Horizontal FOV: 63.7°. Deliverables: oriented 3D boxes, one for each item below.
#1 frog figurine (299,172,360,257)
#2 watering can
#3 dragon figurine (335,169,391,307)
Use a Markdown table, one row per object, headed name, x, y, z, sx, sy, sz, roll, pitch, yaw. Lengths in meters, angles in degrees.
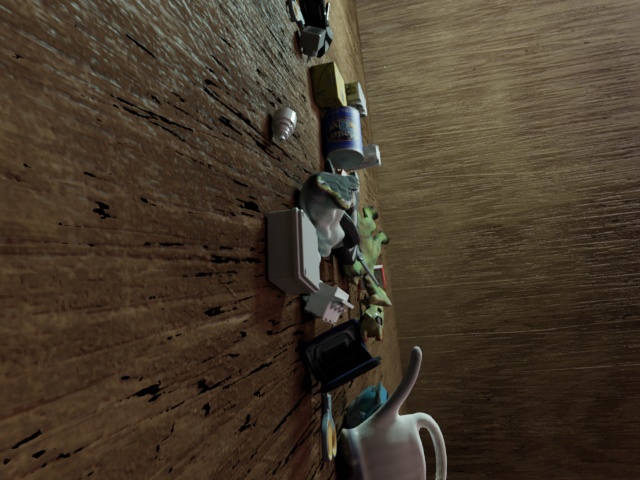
| name | x | y | z | sx | sy | sz | roll | pitch | yaw |
| --- | --- | --- | --- | --- | --- | --- | --- | --- | --- |
| frog figurine | 0.003 | -0.052 | 1.031 | 0.141 | 0.122 | 0.156 | -98 | -150 | -49 |
| watering can | 0.144 | 0.408 | 1.067 | 0.104 | 0.225 | 0.348 | 166 | -85 | -82 |
| dragon figurine | 0.103 | 0.010 | 1.455 | 0.406 | 0.121 | 0.247 | 62 | 23 | -15 |
